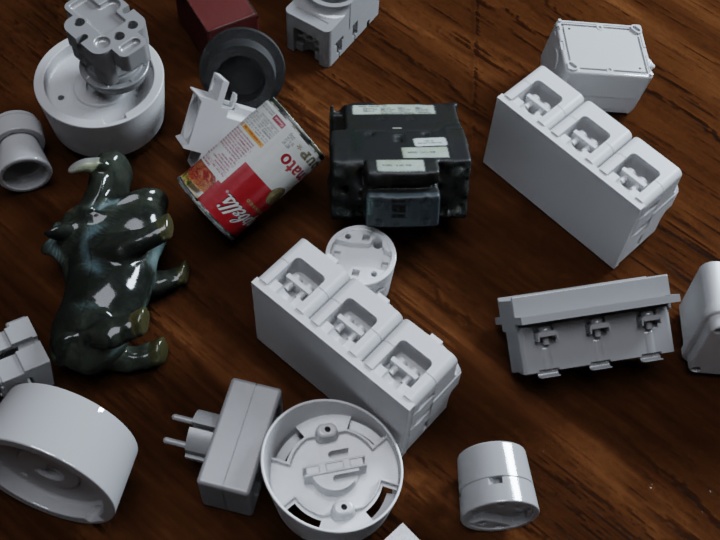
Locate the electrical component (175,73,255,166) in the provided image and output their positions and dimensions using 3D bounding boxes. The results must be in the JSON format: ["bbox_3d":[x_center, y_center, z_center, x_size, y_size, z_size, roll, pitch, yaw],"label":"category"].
[{"bbox_3d":[-0.117,-0.121,0.909,0.064,0.081,0.042,13,15,-24],"label":"electrical component"}]

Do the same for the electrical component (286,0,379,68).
[{"bbox_3d":[-0.024,-0.243,0.996,0.050,0.055,0.089,30,63,15],"label":"electrical component"}]

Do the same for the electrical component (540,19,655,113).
[{"bbox_3d":[0.216,-0.180,0.968,0.096,0.061,0.061,2,59,-10],"label":"electrical component"}]

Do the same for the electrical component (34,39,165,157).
[{"bbox_3d":[-0.220,-0.146,0.927,0.108,0.060,0.108,1,59,-2],"label":"electrical component"}]

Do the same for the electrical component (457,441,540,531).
[{"bbox_3d":[0.096,0.153,0.764,0.055,0.055,0.047,-2,55,-4],"label":"electrical component"}]

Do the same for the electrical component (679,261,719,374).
[{"bbox_3d":[0.310,0.041,0.826,0.113,0.078,0.057,4,56,0],"label":"electrical component"}]

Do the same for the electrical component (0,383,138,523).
[{"bbox_3d":[-0.206,0.121,0.743,0.108,0.108,0.060,17,54,8],"label":"electrical component"}]

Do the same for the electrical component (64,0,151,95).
[{"bbox_3d":[-0.204,-0.181,0.878,0.078,0.057,0.058,41,66,20],"label":"electrical component"}]

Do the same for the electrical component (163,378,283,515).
[{"bbox_3d":[-0.103,0.123,0.778,0.076,0.047,0.083,13,59,6],"label":"electrical component"}]

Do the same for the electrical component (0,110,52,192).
[{"bbox_3d":[-0.287,-0.100,0.906,0.045,0.045,0.055,-15,60,-11],"label":"electrical component"}]

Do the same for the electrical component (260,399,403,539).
[{"bbox_3d":[-0.019,0.143,0.759,0.099,0.064,0.099,1,59,-2],"label":"electrical component"}]

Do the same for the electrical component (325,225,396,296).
[{"bbox_3d":[0.000,0.000,0.856,0.055,0.047,0.055,1,59,-2],"label":"electrical component"}]

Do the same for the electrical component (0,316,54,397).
[{"bbox_3d":[-0.265,0.071,0.804,0.055,0.048,0.066,-23,62,-24],"label":"electrical component"}]

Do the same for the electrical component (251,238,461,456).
[{"bbox_3d":[-0.004,0.055,0.798,0.150,0.089,0.062,38,65,19],"label":"electrical component"}]

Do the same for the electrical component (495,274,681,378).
[{"bbox_3d":[0.174,0.043,0.823,0.121,0.079,0.063,-8,88,-7],"label":"electrical component"}]

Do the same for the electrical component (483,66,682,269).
[{"bbox_3d":[0.183,-0.088,0.891,0.062,0.089,0.150,-39,68,-22],"label":"electrical component"}]
